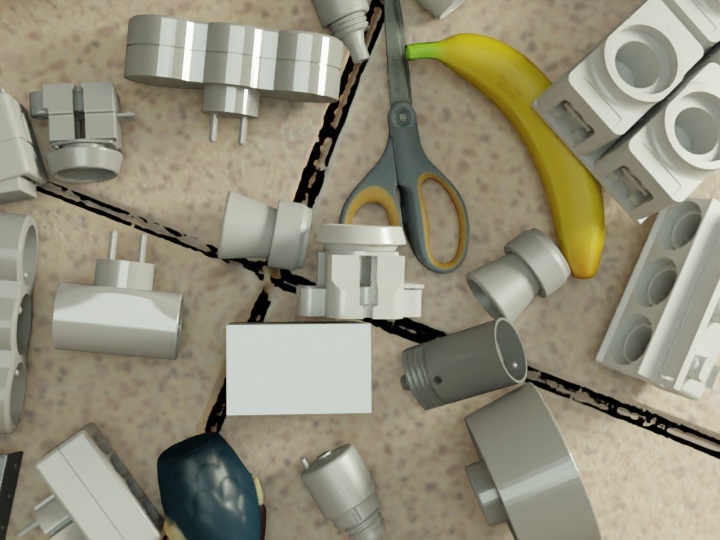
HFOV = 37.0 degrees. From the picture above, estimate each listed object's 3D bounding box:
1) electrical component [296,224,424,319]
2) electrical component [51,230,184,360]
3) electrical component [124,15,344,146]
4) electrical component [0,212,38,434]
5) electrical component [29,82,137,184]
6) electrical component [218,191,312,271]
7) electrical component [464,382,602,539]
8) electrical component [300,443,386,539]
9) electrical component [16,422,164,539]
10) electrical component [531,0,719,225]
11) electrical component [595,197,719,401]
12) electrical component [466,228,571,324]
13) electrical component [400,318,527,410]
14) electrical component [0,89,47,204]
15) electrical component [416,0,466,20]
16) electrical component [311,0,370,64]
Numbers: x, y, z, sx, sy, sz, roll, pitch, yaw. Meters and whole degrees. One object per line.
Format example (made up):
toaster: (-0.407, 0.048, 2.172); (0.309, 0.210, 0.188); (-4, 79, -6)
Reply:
electrical component: (0.000, 0.000, 0.681); (0.078, 0.058, 0.057); (1, 93, -13)
electrical component: (-0.152, 0.015, 0.687); (0.077, 0.044, 0.079); (6, 87, -5)
electrical component: (-0.083, -0.118, 0.694); (0.138, 0.052, 0.073); (5, 92, -5)
electrical component: (-0.248, 0.031, 0.673); (0.074, 0.052, 0.138); (5, 88, -5)
electrical component: (-0.177, -0.087, 0.688); (0.066, 0.048, 0.055); (-4, 81, -6)
electrical component: (-0.062, -0.025, 0.697); (0.055, 0.045, 0.045); (10, 87, -5)
electrical component: (0.101, 0.132, 0.678); (0.060, 0.108, 0.108); (-23, 90, 1)
electrical component: (-0.006, 0.150, 0.698); (0.040, 0.040, 0.078); (-30, 92, -6)
electrical component: (-0.179, 0.153, 0.678); (0.076, 0.047, 0.083); (-35, 93, -7)
electrical component: (0.218, -0.133, 0.698); (0.186, 0.060, 0.105); (-43, 92, -18)
electrical component: (0.215, 0.019, 0.711); (0.063, 0.079, 0.121); (26, 86, -26)
electrical component: (0.105, 0.005, 0.711); (0.055, 0.045, 0.045); (-37, 92, -6)
electrical component: (0.062, 0.063, 0.699); (0.081, 0.043, 0.043); (-21, 90, 29)
electrical component: (-0.252, -0.066, 0.671); (0.096, 0.062, 0.061); (-17, 90, -6)
electrical component: (0.058, -0.221, 0.715); (0.079, 0.043, 0.077); (-40, 92, -5)
electrical component: (-0.010, -0.167, 0.712); (0.035, 0.035, 0.061); (-21, 93, -6)
